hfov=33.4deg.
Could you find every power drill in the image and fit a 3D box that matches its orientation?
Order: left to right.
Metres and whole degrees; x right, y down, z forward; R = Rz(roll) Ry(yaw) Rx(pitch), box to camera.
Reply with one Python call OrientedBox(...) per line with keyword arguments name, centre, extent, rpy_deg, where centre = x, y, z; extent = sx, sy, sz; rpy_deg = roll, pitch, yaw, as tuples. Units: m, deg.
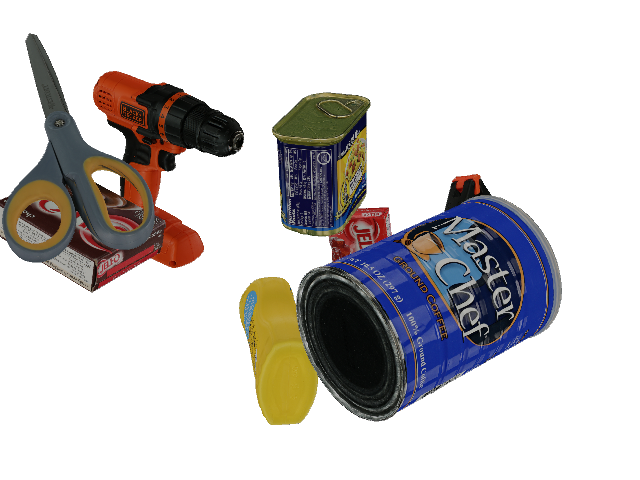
OrientedBox(name="power drill", centre=(-0.157, -0.069, 1.104), extent=(0.185, 0.188, 0.057), rpy_deg=(25, 35, 29))

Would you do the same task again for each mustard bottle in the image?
OrientedBox(name="mustard bottle", centre=(-0.047, 0.092, 1.064), extent=(0.058, 0.096, 0.192), rpy_deg=(-3, 28, -10))

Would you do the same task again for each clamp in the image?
OrientedBox(name="clamp", centre=(0.143, 0.028, 0.995), extent=(0.039, 0.171, 0.120), rpy_deg=(-11, 10, 41))

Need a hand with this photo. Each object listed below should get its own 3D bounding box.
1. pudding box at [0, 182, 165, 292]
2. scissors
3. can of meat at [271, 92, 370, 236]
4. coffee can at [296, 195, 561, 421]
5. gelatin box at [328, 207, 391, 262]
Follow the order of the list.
OrientedBox(name="pudding box", centre=(-0.202, -0.010, 0.900), extent=(0.114, 0.039, 0.089), rpy_deg=(26, 32, 21))
OrientedBox(name="scissors", centre=(-0.175, -0.057, 0.661), extent=(0.096, 0.016, 0.202), rpy_deg=(-30, 56, -21))
OrientedBox(name="can of meat", centre=(0.003, -0.062, 0.853), extent=(0.057, 0.084, 0.102), rpy_deg=(7, 28, 18))
OrientedBox(name="coffee can", centre=(0.070, 0.041, 0.688), extent=(0.140, 0.103, 0.103), rpy_deg=(-23, 13, -32))
OrientedBox(name="gelatin box", centre=(0.049, 0.005, 1.291), extent=(0.073, 0.089, 0.030), rpy_deg=(-1, 29, 14))
